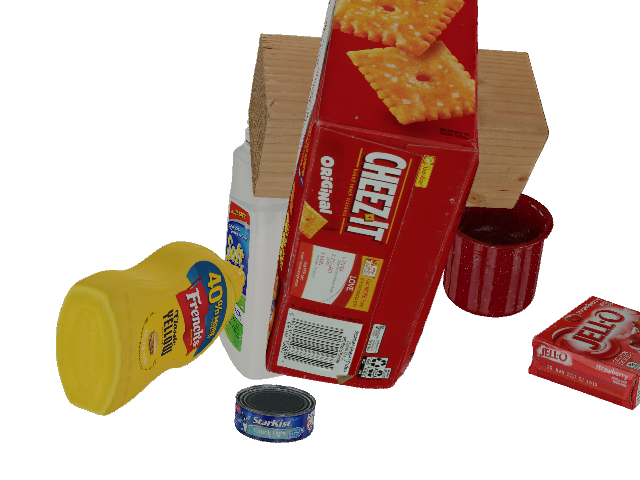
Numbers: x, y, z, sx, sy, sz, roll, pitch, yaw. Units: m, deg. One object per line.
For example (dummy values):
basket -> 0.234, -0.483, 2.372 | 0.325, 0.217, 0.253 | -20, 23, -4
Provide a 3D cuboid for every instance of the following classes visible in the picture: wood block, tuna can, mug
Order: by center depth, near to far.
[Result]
wood block -> 0.053, -0.089, 0.807 | 0.206, 0.091, 0.090 | 2, -37, -10
mug -> 0.150, 0.006, 0.938 | 0.093, 0.081, 0.117 | 0, 35, -2
tuna can -> -0.049, 0.184, 1.136 | 0.086, 0.034, 0.086 | 5, 12, -1

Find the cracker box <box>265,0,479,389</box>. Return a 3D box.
cracker box -> 0.029, -0.060, 0.521 | 0.072, 0.213, 0.164 | 11, -43, -2

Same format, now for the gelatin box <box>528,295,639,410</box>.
gelatin box -> 0.190, 0.071, 0.699 | 0.073, 0.030, 0.089 | 19, 27, 36

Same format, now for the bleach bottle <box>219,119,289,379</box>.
bleach bottle -> -0.056, 0.002, 0.988 | 0.068, 0.251, 0.103 | -9, 32, -19

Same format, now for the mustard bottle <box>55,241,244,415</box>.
mustard bottle -> -0.115, 0.052, 0.800 | 0.058, 0.096, 0.191 | 13, 20, 25
